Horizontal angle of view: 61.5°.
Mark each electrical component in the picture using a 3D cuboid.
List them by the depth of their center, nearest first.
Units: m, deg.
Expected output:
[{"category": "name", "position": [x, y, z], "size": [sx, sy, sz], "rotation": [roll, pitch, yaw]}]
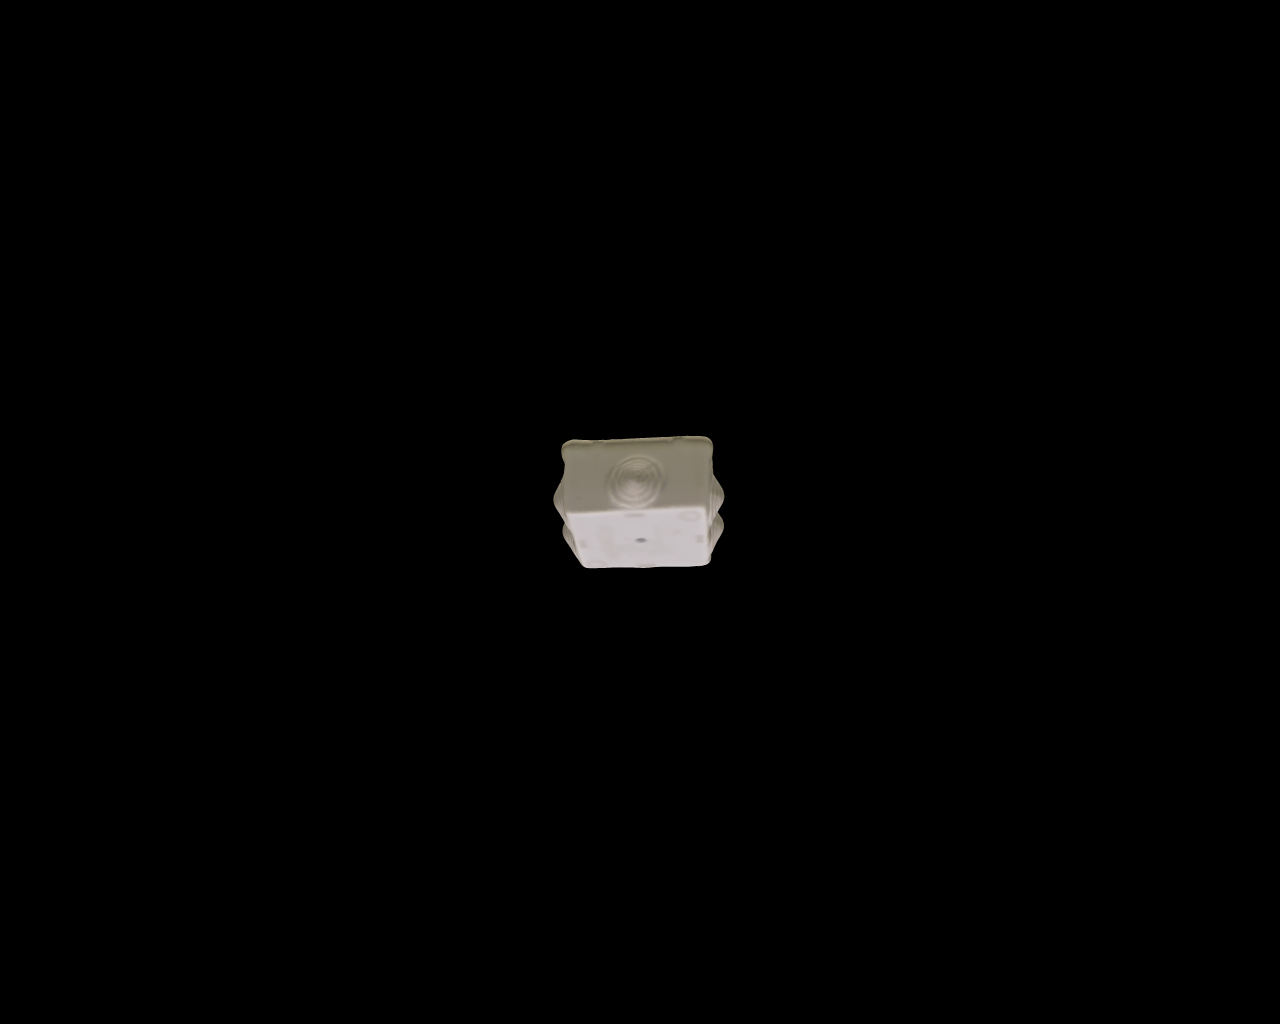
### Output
[{"category": "electrical component", "position": [0.001, -0.003, 0.650], "size": [0.100, 0.048, 0.099], "rotation": [-2, -27, 3]}]
